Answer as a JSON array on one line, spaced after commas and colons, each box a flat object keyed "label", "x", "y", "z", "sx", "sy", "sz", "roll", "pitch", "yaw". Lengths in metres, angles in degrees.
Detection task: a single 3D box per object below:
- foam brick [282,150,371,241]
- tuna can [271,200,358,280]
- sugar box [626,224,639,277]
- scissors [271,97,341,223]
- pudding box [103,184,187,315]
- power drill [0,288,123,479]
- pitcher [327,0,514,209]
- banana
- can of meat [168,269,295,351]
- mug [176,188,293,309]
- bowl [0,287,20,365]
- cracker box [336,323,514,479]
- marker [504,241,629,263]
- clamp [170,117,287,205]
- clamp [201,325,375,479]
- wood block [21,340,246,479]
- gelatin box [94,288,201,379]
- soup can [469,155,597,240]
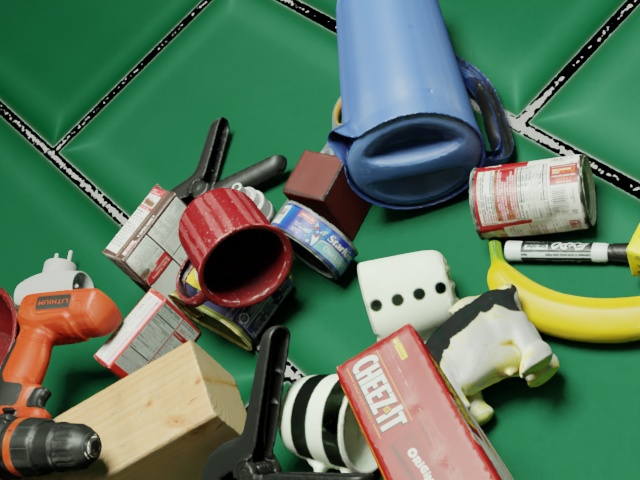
[{"label": "foam brick", "x": 0.009, "y": -0.043, "z": 1.063, "sx": 0.053, "sy": 0.078, "sz": 0.051, "roll": 14, "pitch": 65, "yaw": 32}, {"label": "tuna can", "x": -0.007, "y": 0.001, "z": 1.035, "sx": 0.086, "sy": 0.086, "sz": 0.033, "roll": 29, "pitch": 77, "yaw": 38}, {"label": "sugar box", "x": 0.350, "y": 0.009, "z": 0.862, "sx": 0.176, "sy": 0.048, "sz": 0.093, "roll": 18, "pitch": 65, "yaw": 34}, {"label": "scissors", "x": 0.026, "y": -0.089, "z": 1.125, "sx": 0.096, "sy": 0.016, "sz": 0.201, "roll": 12, "pitch": 65, "yaw": 33}, {"label": "pudding box", "x": -0.153, "y": 0.013, "z": 1.087, "sx": 0.039, "sy": 0.113, "sz": 0.090, "roll": 22, "pitch": 70, "yaw": 41}, {"label": "power drill", "x": -0.251, "y": 0.132, "z": 0.981, "sx": 0.185, "sy": 0.057, "sz": 0.187, "roll": -5, "pitch": 45, "yaw": 27}, {"label": "pitcher", "x": 0.089, "y": -0.158, "z": 1.062, "sx": 0.145, "sy": 0.149, "sz": 0.243, "roll": -23, "pitch": 49, "yaw": 21}, {"label": "banana", "x": 0.219, "y": 0.053, "z": 0.906, "sx": 0.198, "sy": 0.037, "sz": 0.069, "roll": 17, "pitch": 86, "yaw": 31}, {"label": "can of meat", "x": -0.086, "y": 0.050, "z": 1.064, "sx": 0.102, "sy": 0.057, "sz": 0.084, "roll": 24, "pitch": 69, "yaw": 36}, {"label": "mug", "x": -0.091, "y": 0.012, "z": 1.002, "sx": 0.117, "sy": 0.093, "sz": 0.082, "roll": -47, "pitch": 42, "yaw": 9}, {"label": "bowl", "x": -0.383, "y": 0.129, "z": 1.166, "sx": 0.162, "sy": 0.055, "sz": 0.162, "roll": -14, "pitch": 53, "yaw": 19}, {"label": "cracker box", "x": 0.102, "y": 0.183, "z": 0.769, "sx": 0.072, "sy": 0.213, "sz": 0.164, "roll": -31, "pitch": 50, "yaw": 4}, {"label": "marker", "x": 0.225, "y": 0.011, "z": 0.950, "sx": 0.121, "sy": 0.020, "sz": 0.020, "roll": 1, "pitch": 59, "yaw": 28}, {"label": "clamp", "x": -0.114, "y": -0.050, "z": 1.158, "sx": 0.120, "sy": 0.039, "sz": 0.171, "roll": 23, "pitch": 77, "yaw": 42}, {"label": "clamp", "x": -0.052, "y": 0.186, "z": 0.902, "sx": 0.210, "sy": 0.036, "sz": 0.165, "roll": -46, "pitch": 54, "yaw": 32}, {"label": "wood block", "x": -0.175, "y": 0.193, "z": 0.990, "sx": 0.206, "sy": 0.090, "sz": 0.090, "roll": -31, "pitch": 49, "yaw": 7}, {"label": "gelatin box", "x": -0.170, "y": 0.103, "z": 1.060, "sx": 0.030, "sy": 0.073, "sz": 0.089, "roll": 29, "pitch": 75, "yaw": 39}, {"label": "soup can", "x": 0.193, "y": -0.039, "z": 0.968, "sx": 0.102, "sy": 0.068, "sz": 0.068, "roll": -7, "pitch": 56, "yaw": 23}]
